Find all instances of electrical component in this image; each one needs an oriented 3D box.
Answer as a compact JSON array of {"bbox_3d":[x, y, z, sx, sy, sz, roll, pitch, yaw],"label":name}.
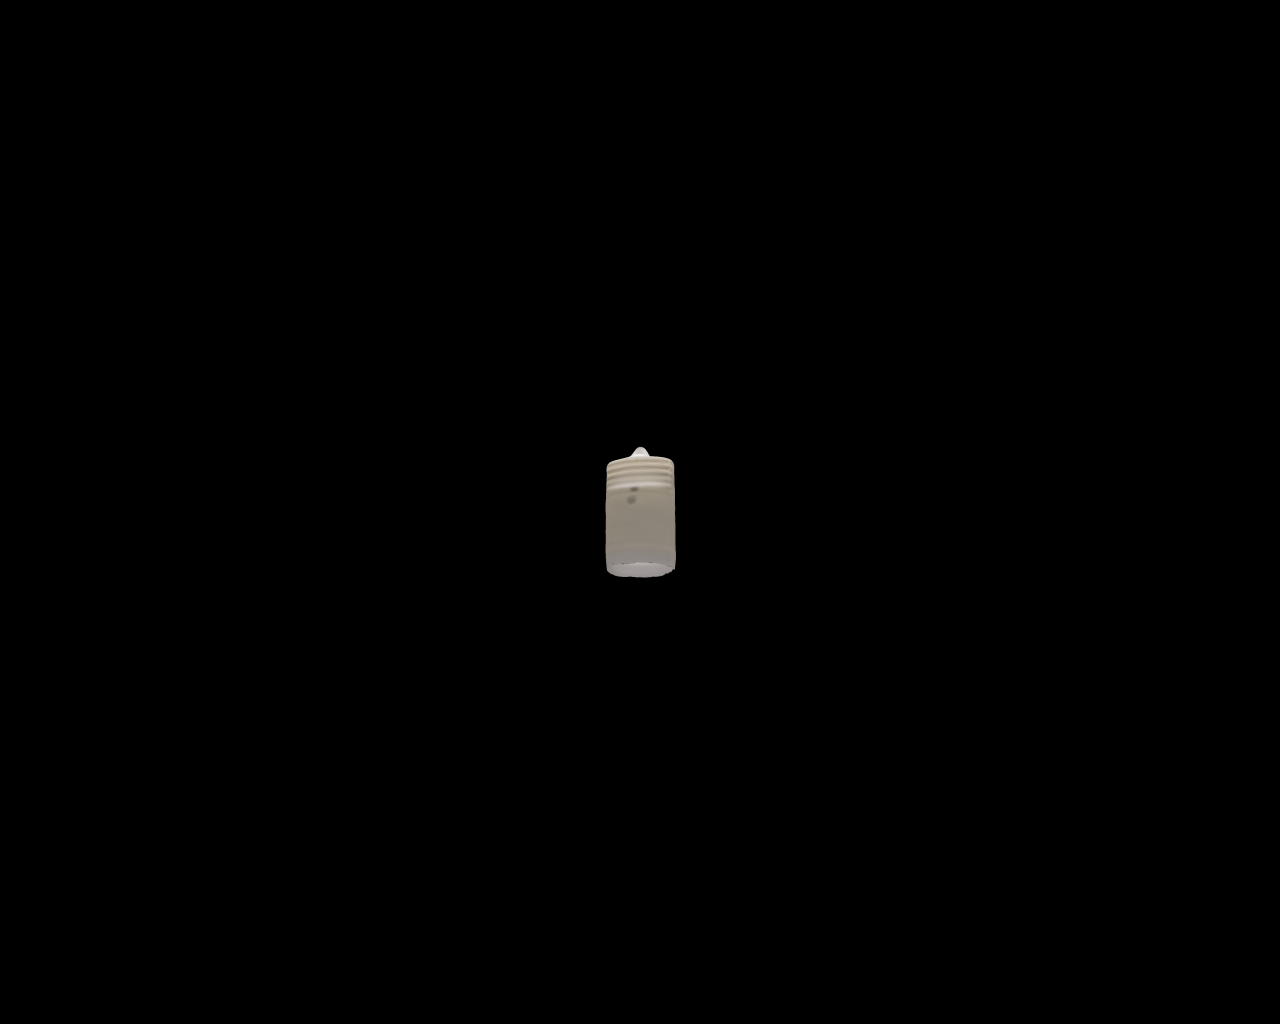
[{"bbox_3d":[0.001,-0.003,0.650,0.043,0.081,0.043,0,-16,0],"label":"electrical component"}]
